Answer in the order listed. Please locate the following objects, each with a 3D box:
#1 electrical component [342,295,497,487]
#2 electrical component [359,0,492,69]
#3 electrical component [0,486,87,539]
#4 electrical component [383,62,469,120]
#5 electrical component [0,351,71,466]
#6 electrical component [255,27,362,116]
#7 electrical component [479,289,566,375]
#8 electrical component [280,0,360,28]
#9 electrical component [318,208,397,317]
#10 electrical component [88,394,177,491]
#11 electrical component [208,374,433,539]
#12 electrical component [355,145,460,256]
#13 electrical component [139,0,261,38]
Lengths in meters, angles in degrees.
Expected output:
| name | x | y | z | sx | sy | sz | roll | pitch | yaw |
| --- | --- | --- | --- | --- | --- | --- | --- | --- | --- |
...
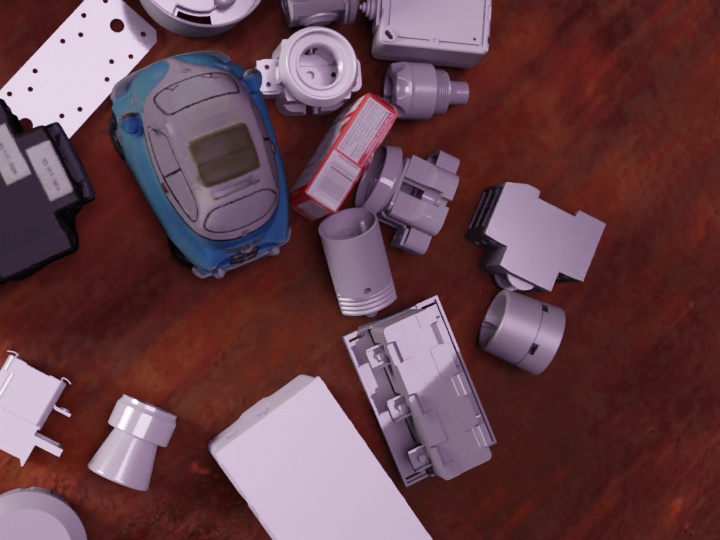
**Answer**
| name | x | y | z | sx | sy | sz | roll | pitch | yaw |
| --- | --- | --- | --- | --- | --- | --- | --- | --- | --- |
| electrical component | 0.049 | 0.090 | 0.792 | 0.079 | 0.063 | 0.121 | -23 | 94 | -15 |
| electrical component | 0.046 | -0.189 | 0.807 | 0.096 | 0.061 | 0.061 | 4 | 86 | -7 |
| electrical component | -0.224 | 0.186 | 0.722 | 0.080 | 0.051 | 0.080 | 1 | 88 | -15 |
| electrical component | 0.051 | -0.134 | 0.811 | 0.062 | 0.043 | 0.043 | 0 | 88 | -16 |
| electrical component | -0.233 | 0.092 | 0.729 | 0.081 | 0.042 | 0.063 | 30 | 77 | -13 |
| electrical component | -0.034 | -0.144 | 0.782 | 0.078 | 0.057 | 0.058 | -5 | 89 | -15 |
| electrical component | 0.122 | 0.046 | 0.819 | 0.047 | 0.055 | 0.055 | 23 | 82 | -9 |
| electrical component | -0.032 | -0.214 | 0.774 | 0.051 | 0.080 | 0.080 | -11 | 91 | -9 |
| electrical component | 0.000 | 0.000 | 0.786 | 0.043 | 0.043 | 0.081 | -25 | 124 | -14 |
| electrical component | -0.157 | 0.119 | 0.746 | 0.045 | 0.045 | 0.055 | 25 | 81 | -13 |
| electrical component | -0.029 | 0.160 | 0.769 | 0.089 | 0.062 | 0.150 | -36 | 97 | -13 |
| electrical component | 0.033 | -0.057 | 0.797 | 0.057 | 0.058 | 0.078 | 23 | 82 | -16 |
| electrical component | -0.115 | -0.213 | 0.759 | 0.099 | 0.064 | 0.099 | 1 | 88 | -15 |
